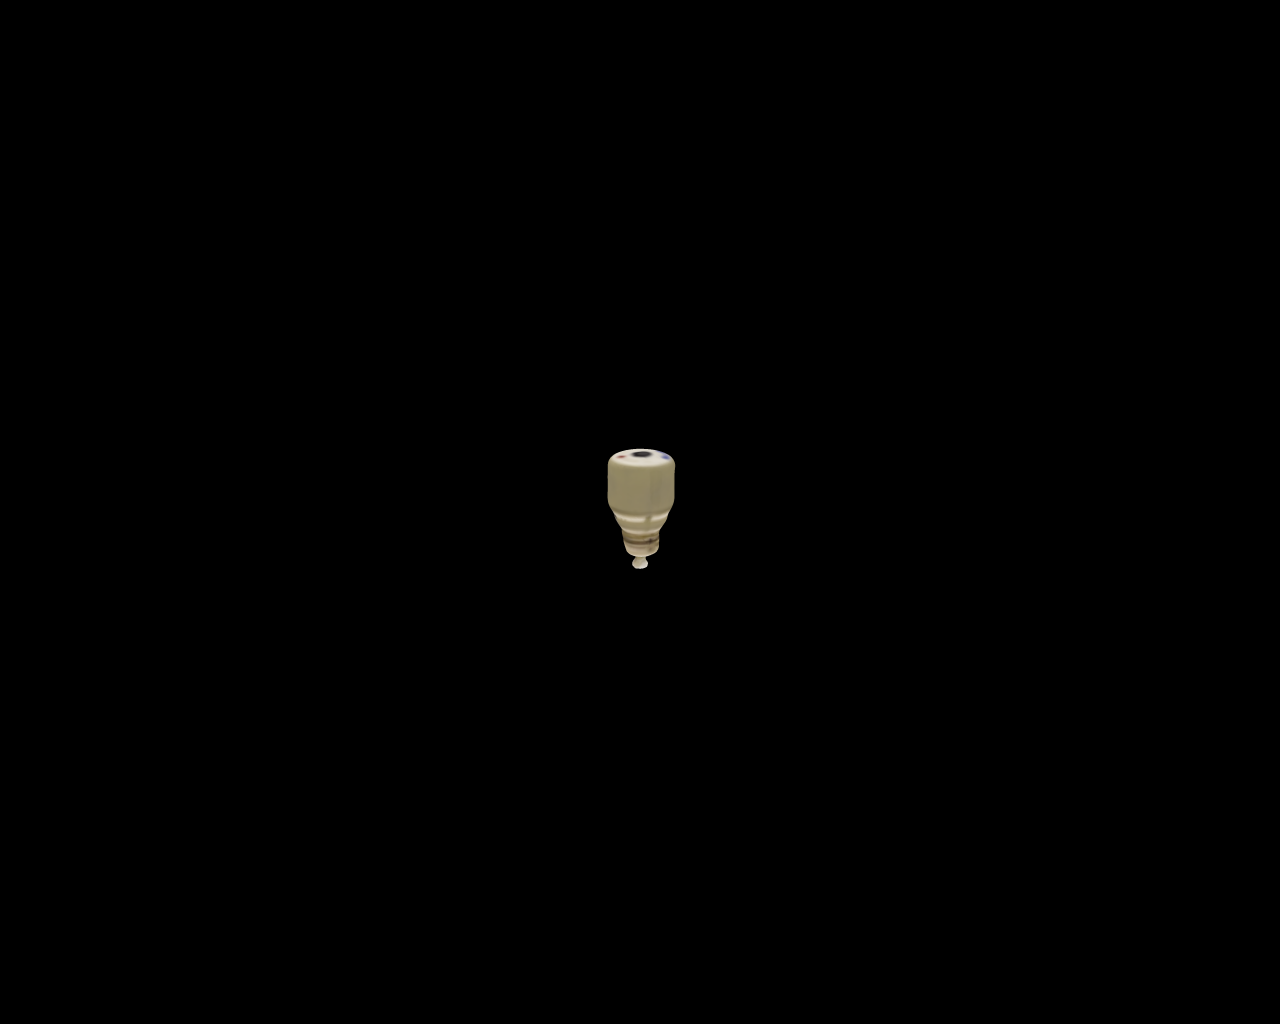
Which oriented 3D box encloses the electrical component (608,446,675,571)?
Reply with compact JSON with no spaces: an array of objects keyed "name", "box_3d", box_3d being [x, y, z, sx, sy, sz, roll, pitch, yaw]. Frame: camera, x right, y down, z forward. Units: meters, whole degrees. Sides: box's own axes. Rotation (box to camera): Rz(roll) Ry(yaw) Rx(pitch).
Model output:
[{"name":"electrical component","box_3d":[0.001,-0.003,0.650,0.040,0.078,0.040,0,19,0]}]
